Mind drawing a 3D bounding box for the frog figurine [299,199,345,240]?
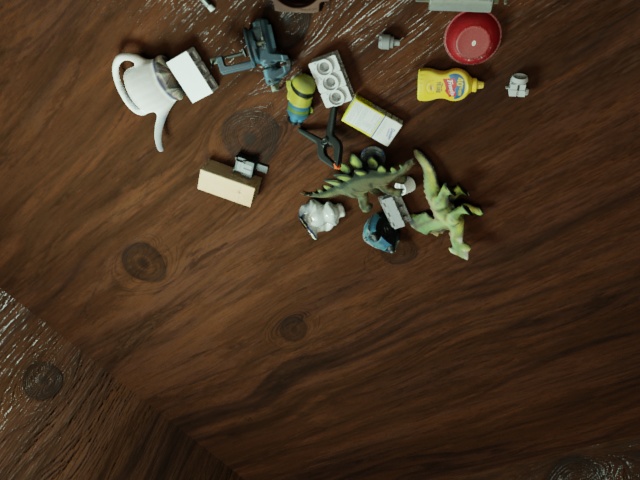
[{"bbox_3d":[0.006,-0.095,1.888,0.160,0.123,0.136,-37,104,-6],"label":"frog figurine"}]

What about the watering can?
[{"bbox_3d":[-0.556,-0.478,1.744,0.223,0.106,0.342,-15,118,22],"label":"watering can"}]

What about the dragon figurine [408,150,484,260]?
[{"bbox_3d":[0.395,-0.102,1.771,0.410,0.124,0.238,48,130,-1],"label":"dragon figurine"}]
